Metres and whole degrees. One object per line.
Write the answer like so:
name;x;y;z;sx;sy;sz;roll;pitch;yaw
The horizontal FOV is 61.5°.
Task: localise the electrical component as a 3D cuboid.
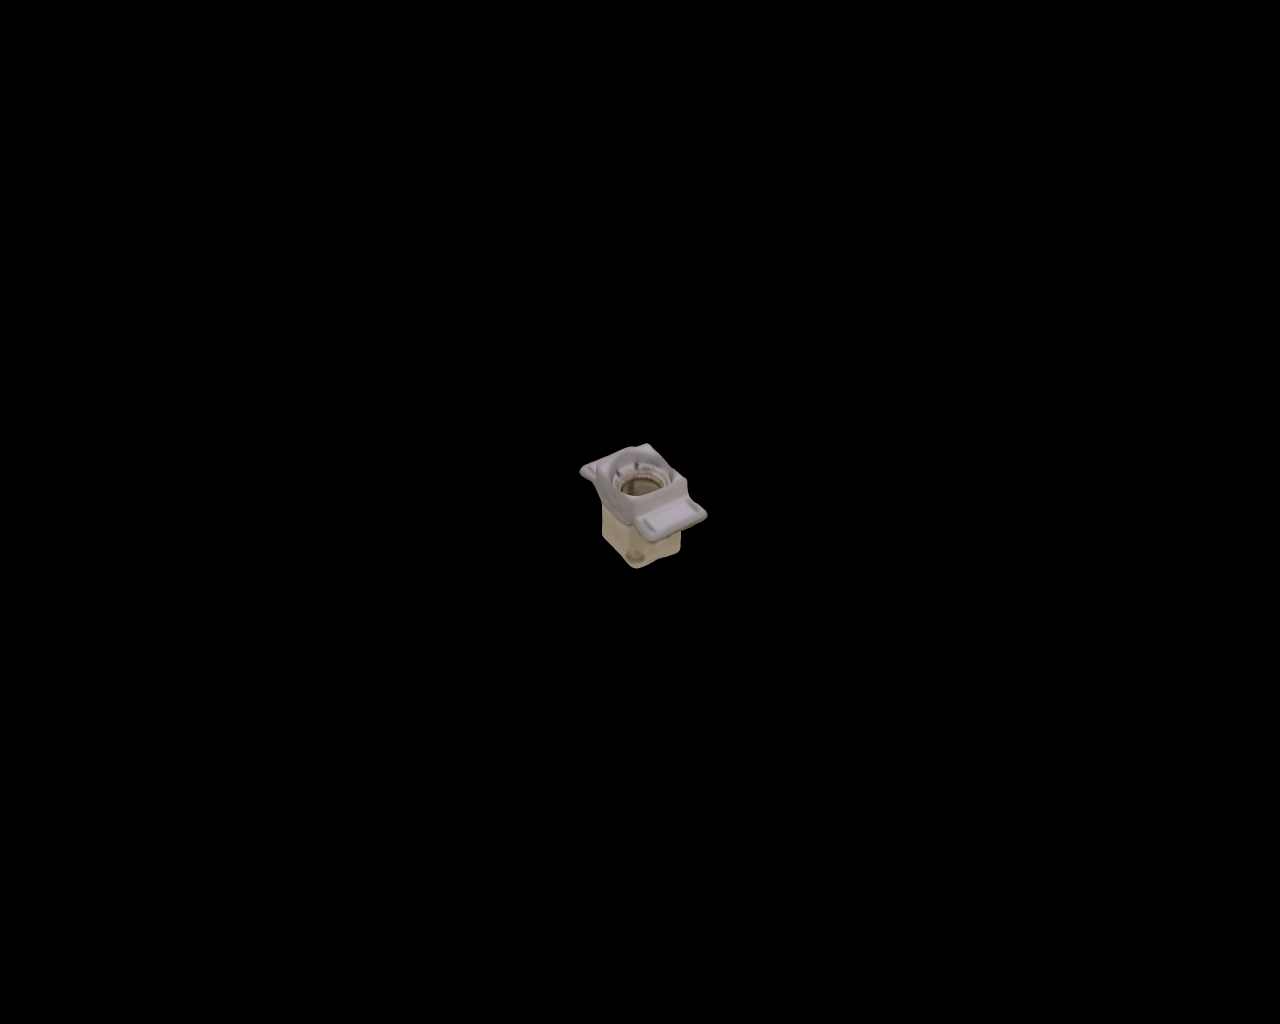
electrical component;0.001;-0.003;0.650;0.042;0.063;0.081;-22;45;-23
